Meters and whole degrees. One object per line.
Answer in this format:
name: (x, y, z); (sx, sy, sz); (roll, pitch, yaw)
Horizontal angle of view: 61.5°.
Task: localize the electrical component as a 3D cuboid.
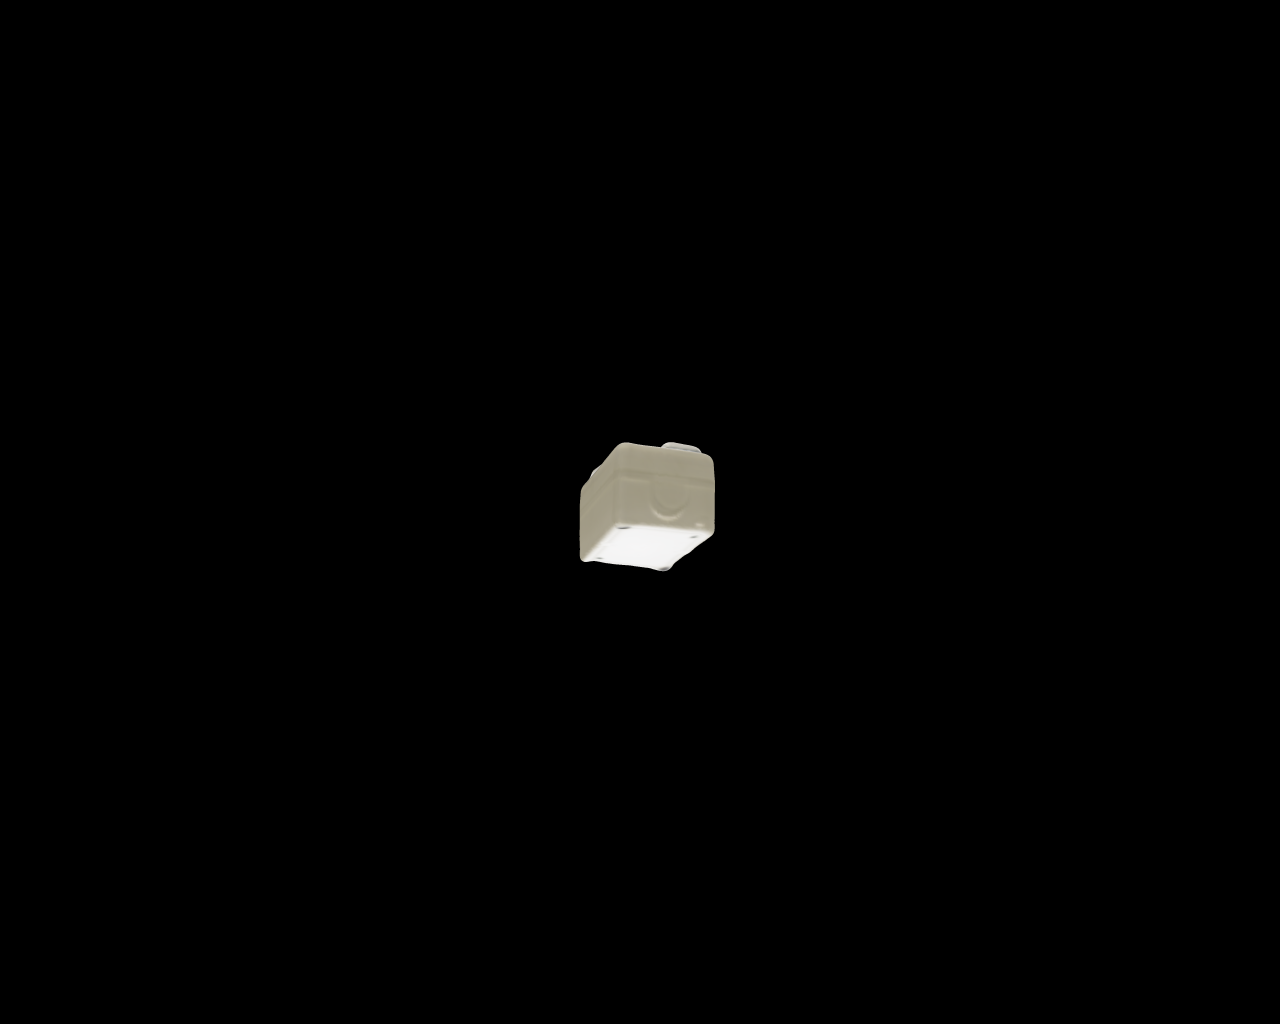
electrical component: (0.001, -0.003, 0.650); (0.062, 0.061, 0.096); (7, -21, -18)
